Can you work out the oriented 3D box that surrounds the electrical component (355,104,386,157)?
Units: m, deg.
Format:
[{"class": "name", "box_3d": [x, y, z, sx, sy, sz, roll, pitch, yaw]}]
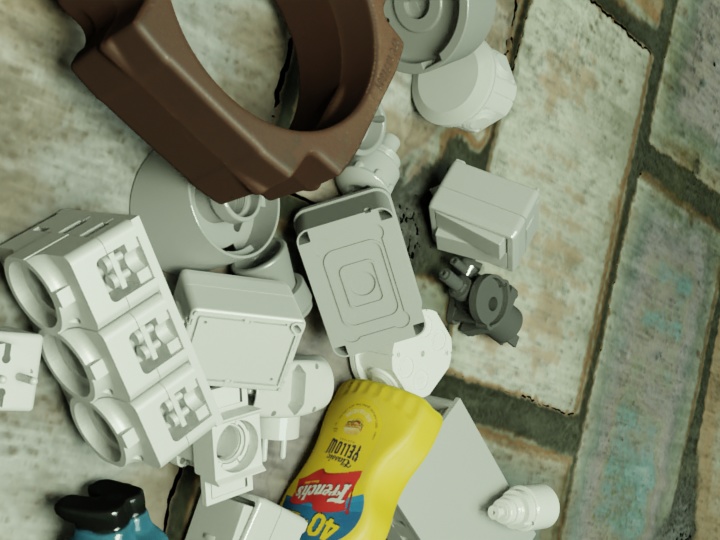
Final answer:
[{"class": "electrical component", "box_3d": [-0.013, -0.113, 0.833, 0.055, 0.047, 0.055, -7, 100, -45]}]

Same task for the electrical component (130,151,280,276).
[{"class": "electrical component", "box_3d": [-0.106, -0.048, 0.754, 0.099, 0.064, 0.099, 14, 72, -51]}]

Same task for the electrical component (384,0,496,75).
[{"class": "electrical component", "box_3d": [0.057, -0.213, 0.853, 0.060, 0.108, 0.108, -22, 110, -48]}]

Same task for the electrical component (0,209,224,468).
[{"class": "electrical component", "box_3d": [-0.160, 0.044, 0.675, 0.062, 0.089, 0.150, -36, 119, -36]}]

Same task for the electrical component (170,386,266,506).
[{"class": "electrical component", "box_3d": [-0.103, 0.119, 0.759, 0.042, 0.064, 0.081, -10, 102, -43]}]

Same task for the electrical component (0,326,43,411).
[{"class": "electrical component", "box_3d": [-0.217, 0.059, 0.629, 0.066, 0.077, 0.047, 9, 88, -45]}]

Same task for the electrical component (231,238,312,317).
[{"class": "electrical component", "box_3d": [-0.065, 0.010, 0.798, 0.045, 0.045, 0.055, -45, 124, -32]}]

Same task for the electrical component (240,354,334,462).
[{"class": "electrical component", "box_3d": [-0.063, 0.105, 0.812, 0.077, 0.043, 0.079, 1, 94, -45]}]

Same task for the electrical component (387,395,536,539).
[{"class": "electrical component", "box_3d": [0.073, 0.209, 0.948, 0.105, 0.060, 0.186, -50, 126, -29]}]

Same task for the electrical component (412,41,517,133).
[{"class": "electrical component", "box_3d": [0.088, -0.157, 0.908, 0.051, 0.080, 0.080, 11, 87, -50]}]

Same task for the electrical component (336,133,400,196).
[{"class": "electrical component", "box_3d": [0.012, -0.083, 0.866, 0.048, 0.048, 0.062, 53, 52, -35]}]

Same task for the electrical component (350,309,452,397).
[{"class": "electrical component", "box_3d": [0.034, 0.066, 0.899, 0.080, 0.051, 0.080, -7, 100, -44]}]

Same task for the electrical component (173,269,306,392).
[{"class": "electrical component", "box_3d": [-0.096, 0.039, 0.742, 0.096, 0.061, 0.061, 8, 119, -25]}]

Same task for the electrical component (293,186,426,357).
[{"class": "electrical component", "box_3d": [0.000, 0.000, 0.830, 0.078, 0.057, 0.113, -17, 113, 2]}]

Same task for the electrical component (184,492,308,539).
[{"class": "electrical component", "box_3d": [-0.094, 0.209, 0.780, 0.061, 0.062, 0.096, 38, 68, -41]}]

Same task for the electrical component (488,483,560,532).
[{"class": "electrical component", "box_3d": [0.141, 0.209, 0.942, 0.078, 0.040, 0.040, 6, 91, -45]}]

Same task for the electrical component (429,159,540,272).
[{"class": "electrical component", "box_3d": [0.100, -0.046, 0.926, 0.061, 0.096, 0.061, -59, 159, -22]}]
